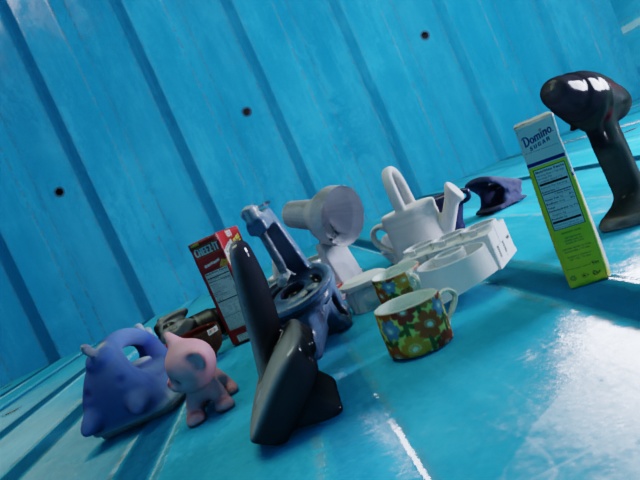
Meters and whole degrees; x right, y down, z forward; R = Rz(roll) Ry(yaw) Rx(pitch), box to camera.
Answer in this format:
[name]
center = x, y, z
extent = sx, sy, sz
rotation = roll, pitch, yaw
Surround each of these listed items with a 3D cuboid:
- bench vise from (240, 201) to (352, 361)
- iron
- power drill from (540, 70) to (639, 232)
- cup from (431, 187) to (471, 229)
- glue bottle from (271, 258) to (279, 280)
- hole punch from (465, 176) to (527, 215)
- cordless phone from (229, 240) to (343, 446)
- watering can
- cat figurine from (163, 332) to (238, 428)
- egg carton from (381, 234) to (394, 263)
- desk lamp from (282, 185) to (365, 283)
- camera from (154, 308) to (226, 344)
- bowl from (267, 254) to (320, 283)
[bench vise]
center = -0.045, 0.050, 0.802
extent = 0.121, 0.220, 0.207
rotation = -24, 4, 0
[iron]
center = -0.277, 0.192, 0.872
extent = 0.118, 0.141, 0.258
rotation = -24, 4, 6
[power drill]
center = 0.368, -0.124, 0.740
extent = 0.075, 0.208, 0.230
rotation = -21, 5, 41
[cup]
center = 0.290, -0.060, 1.248
extent = 0.117, 0.095, 0.092
rotation = -21, 5, 44
[glue bottle]
center = -0.067, 0.063, 1.140
extent = 0.078, 0.173, 0.037
rotation = -24, 4, -5
[hole punch]
center = 0.408, -0.116, 1.337
extent = 0.101, 0.091, 0.108
rotation = -26, 4, -22
[cordless phone]
center = -0.056, 0.091, 0.557
extent = 0.094, 0.185, 0.147
rotation = -24, 4, -6
[watering can]
center = 0.165, -0.042, 0.997
extent = 0.173, 0.194, 0.101
rotation = -24, 4, 4
[cat figurine]
center = -0.156, 0.161, 0.715
extent = 0.067, 0.118, 0.127
rotation = -24, 4, -7
[egg carton]
center = 0.202, -0.004, 1.206
extent = 0.150, 0.069, 0.107
rotation = -22, 4, 34
[desk lamp]
center = 0.011, 0.004, 1.175
extent = 0.118, 0.213, 0.202
rotation = -27, 5, -39
[camera]
center = -0.269, 0.189, 1.209
extent = 0.137, 0.101, 0.143
rotation = -26, 4, -25
[bowl]
center = -0.034, 0.090, 1.326
extent = 0.167, 0.075, 0.167
rotation = -24, 4, 2
